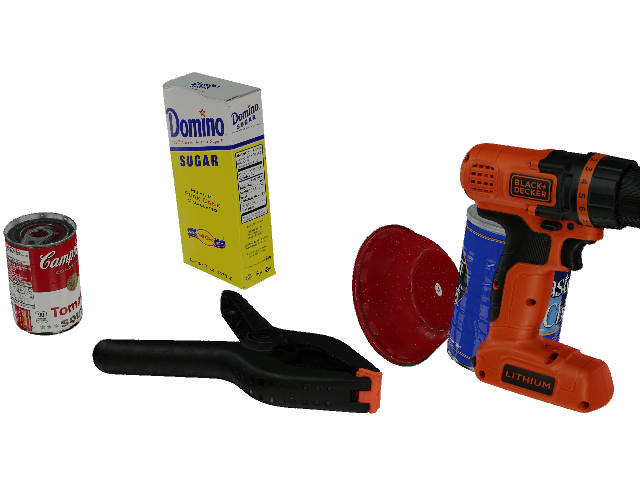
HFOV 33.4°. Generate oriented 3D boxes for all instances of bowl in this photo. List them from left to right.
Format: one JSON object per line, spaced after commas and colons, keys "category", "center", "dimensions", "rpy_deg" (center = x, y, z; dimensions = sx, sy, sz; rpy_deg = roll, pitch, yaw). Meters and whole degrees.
{"category": "bowl", "center": [0.109, 0.058, 1.185], "dimensions": [0.055, 0.162, 0.161], "rpy_deg": [-12, -9, 44]}

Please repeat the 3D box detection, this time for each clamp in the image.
{"category": "clamp", "center": [-0.042, 0.084, 0.812], "dimensions": [0.210, 0.036, 0.164], "rpy_deg": [11, 20, 25]}

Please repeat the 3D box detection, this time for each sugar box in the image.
{"category": "sugar box", "center": [-0.089, -0.053, 0.943], "dimensions": [0.048, 0.176, 0.093], "rpy_deg": [-27, 33, -37]}

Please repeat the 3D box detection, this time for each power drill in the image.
{"category": "power drill", "center": [0.185, 0.026, 0.784], "dimensions": [0.185, 0.188, 0.057], "rpy_deg": [14, 19, 38]}

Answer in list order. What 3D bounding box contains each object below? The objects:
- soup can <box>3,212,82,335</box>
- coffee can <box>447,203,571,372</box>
{"category": "soup can", "center": [-0.269, 0.033, 1.041], "dimensions": [0.068, 0.102, 0.068], "rpy_deg": [2, 28, -1]}
{"category": "coffee can", "center": [0.177, 0.044, 0.988], "dimensions": [0.103, 0.140, 0.103], "rpy_deg": [5, 17, -2]}
